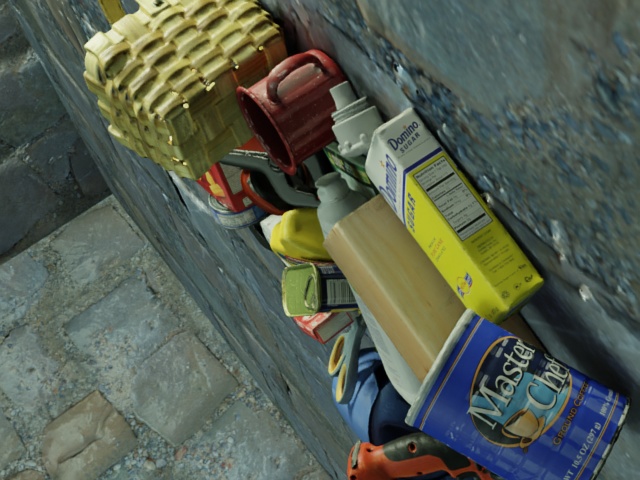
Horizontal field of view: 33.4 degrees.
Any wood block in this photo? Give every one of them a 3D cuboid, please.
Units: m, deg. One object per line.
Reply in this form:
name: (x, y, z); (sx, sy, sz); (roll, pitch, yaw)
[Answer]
wood block: (0.101, 0.054, 0.952); (0.206, 0.090, 0.091); (55, 167, 5)

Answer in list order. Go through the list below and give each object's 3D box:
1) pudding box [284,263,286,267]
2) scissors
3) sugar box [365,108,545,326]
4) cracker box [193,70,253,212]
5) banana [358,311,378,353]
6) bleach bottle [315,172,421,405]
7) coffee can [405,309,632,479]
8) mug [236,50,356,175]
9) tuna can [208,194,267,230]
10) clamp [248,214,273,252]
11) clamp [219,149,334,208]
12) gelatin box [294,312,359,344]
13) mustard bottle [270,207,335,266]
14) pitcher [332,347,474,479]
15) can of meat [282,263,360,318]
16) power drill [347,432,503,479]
pudding box: (-0.014, 0.048, 1.494); (0.090, 0.039, 0.113); (48, 165, 34)
scissors: (0.045, 0.120, 1.235); (0.202, 0.016, 0.096); (117, 156, -53)
sugar box: (0.105, -0.013, 0.864); (0.176, 0.048, 0.093); (52, 167, 12)
cracker box: (-0.159, -0.158, 1.417); (0.164, 0.072, 0.213); (38, 157, 48)
banana: (0.026, 0.054, 1.309); (0.037, 0.070, 0.198); (12, -155, -44)
bleach bottle: (0.062, 0.046, 1.070); (0.251, 0.068, 0.103); (63, 170, -24)
coffee can: (0.151, 0.131, 0.821); (0.140, 0.102, 0.103); (29, 162, 11)
mug: (-0.018, -0.125, 0.957); (0.093, 0.081, 0.117); (49, 166, 28)
tuna can: (-0.111, -0.056, 1.488); (0.086, 0.086, 0.033); (43, 161, 45)
clamp: (-0.103, -0.043, 1.590); (0.210, 0.036, 0.165); (48, 157, 23)
clamp: (-0.046, -0.086, 1.157); (0.171, 0.039, 0.120); (52, 132, 18)
gelatin box: (0.017, 0.090, 1.366); (0.030, 0.089, 0.073); (57, 168, -18)
mustard bottle: (-0.008, 0.002, 1.243); (0.192, 0.096, 0.058); (147, 131, -79)
pitcher: (0.098, 0.209, 1.298); (0.243, 0.145, 0.149); (-166, 82, -78)
can of meat: (0.015, 0.055, 1.184); (0.102, 0.083, 0.057); (166, 102, -67)
power drill: (0.138, 0.251, 1.132); (0.184, 0.188, 0.057); (60, -161, -15)
